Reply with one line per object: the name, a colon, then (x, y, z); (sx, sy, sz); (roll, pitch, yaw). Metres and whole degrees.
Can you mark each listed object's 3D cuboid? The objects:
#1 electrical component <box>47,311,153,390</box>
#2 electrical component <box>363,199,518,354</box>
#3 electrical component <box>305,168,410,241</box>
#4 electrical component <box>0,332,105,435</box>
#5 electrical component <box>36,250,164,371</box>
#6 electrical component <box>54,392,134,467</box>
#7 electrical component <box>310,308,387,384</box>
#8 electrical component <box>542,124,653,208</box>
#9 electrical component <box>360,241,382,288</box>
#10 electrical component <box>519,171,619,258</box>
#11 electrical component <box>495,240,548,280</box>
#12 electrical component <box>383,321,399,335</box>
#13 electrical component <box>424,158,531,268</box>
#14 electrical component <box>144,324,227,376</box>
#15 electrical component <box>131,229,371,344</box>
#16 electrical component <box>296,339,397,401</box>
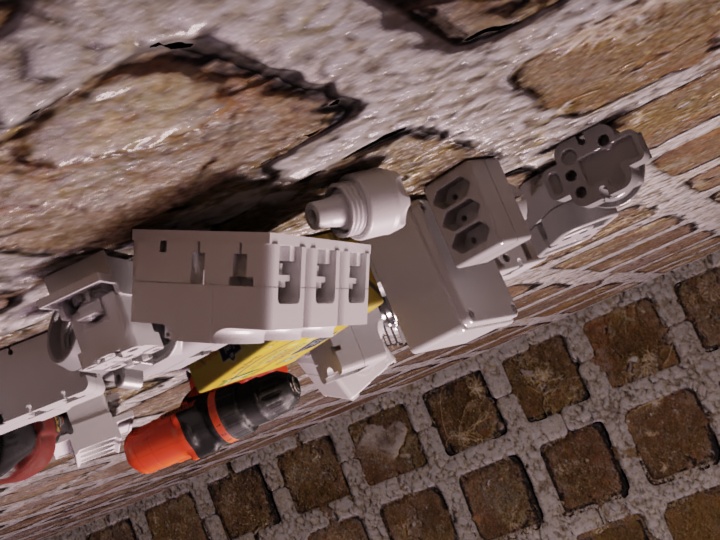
electrical component: (-0.172, 0.044, 0.710); (0.055, 0.066, 0.048); (14, 146, -41)
electrical component: (0.063, 0.004, 0.844); (0.056, 0.108, 0.109); (-29, 168, 26)
electrical component: (-0.004, -0.039, 0.669); (0.062, 0.043, 0.043); (-15, 168, -31)
electrical component: (-0.239, 0.082, 0.785); (0.089, 0.050, 0.055); (-22, 170, -2)
electrical component: (-0.151, 0.027, 0.645); (0.042, 0.063, 0.081); (-25, 169, 12)
electrical component: (-0.266, 0.150, 1.050); (0.079, 0.063, 0.121); (-19, 170, -18)
electrical component: (-0.017, 0.049, 0.970); (0.056, 0.089, 0.050); (-16, 169, -29)
electrical component: (0.188, -0.078, 0.835); (0.078, 0.058, 0.057); (-27, 166, 25)
electrical component: (0.000, 0.000, 0.879); (0.045, 0.045, 0.055); (-19, 169, -15)
electrical component: (0.174, -0.055, 0.918); (0.054, 0.059, 0.095); (-20, 170, -11)
electrical component: (0.125, -0.017, 1.030); (0.095, 0.053, 0.059); (-14, 167, -40)
electrical component: (-0.008, 0.059, 1.152); (0.138, 0.052, 0.073); (-20, 170, -7)
electrical component: (0.097, -0.044, 0.793); (0.077, 0.065, 0.047); (-11, 165, -47)
electrical component: (-0.132, 0.037, 0.765); (0.095, 0.053, 0.059); (-28, 169, 29)
electrical component: (-0.062, 0.011, 0.661); (0.089, 0.061, 0.150); (2, 179, 22)
electrical component: (-0.020, 0.084, 1.061); (0.062, 0.061, 0.096); (-40, -169, -19)
